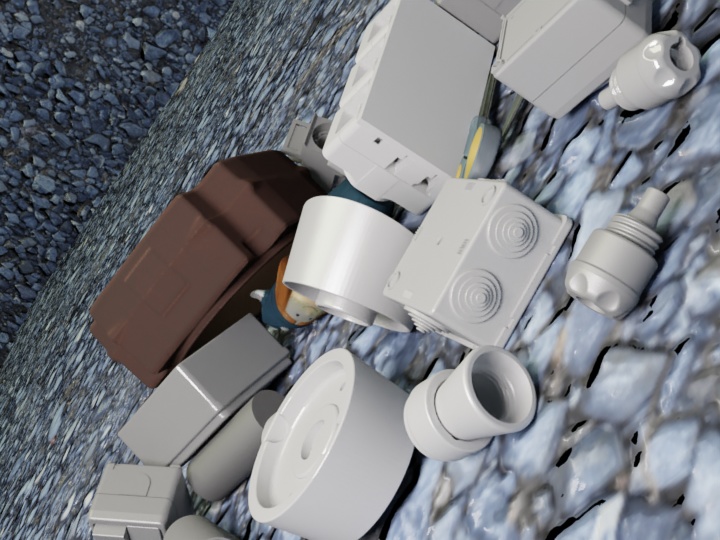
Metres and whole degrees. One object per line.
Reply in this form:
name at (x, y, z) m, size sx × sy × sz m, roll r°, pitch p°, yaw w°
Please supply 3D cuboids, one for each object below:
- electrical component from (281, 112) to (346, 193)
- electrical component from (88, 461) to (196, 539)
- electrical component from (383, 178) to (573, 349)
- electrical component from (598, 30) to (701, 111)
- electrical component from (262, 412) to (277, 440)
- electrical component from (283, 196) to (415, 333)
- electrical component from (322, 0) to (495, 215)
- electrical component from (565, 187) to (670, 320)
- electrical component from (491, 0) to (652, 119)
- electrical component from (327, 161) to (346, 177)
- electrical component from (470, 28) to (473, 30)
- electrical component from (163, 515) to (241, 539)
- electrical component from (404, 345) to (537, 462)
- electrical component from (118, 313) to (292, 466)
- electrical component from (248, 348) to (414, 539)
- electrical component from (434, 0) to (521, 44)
electrical component at (-0.030, -0.103, 0.985) m, size 0.063 × 0.081 × 0.042 m, roll 107°, pitch 180°, yaw -54°
electrical component at (-0.166, 0.202, 0.836) m, size 0.061 × 0.062 × 0.096 m, roll -79°, pitch -12°, yaw -46°
electrical component at (0.064, -0.006, 0.619) m, size 0.099 × 0.048 × 0.100 m, roll -60°, pitch 18°, yaw -3°
electrical component at (0.149, -0.100, 0.567) m, size 0.061 × 0.035 × 0.035 m, roll -28°, pitch 35°, yaw 62°
electrical component at (-0.034, 0.105, 0.709) m, size 0.055 × 0.045 × 0.045 m, roll -42°, pitch 25°, yaw 43°
electrical component at (0.000, 0.000, 0.700) m, size 0.099 × 0.099 × 0.064 m, roll -1°, pitch 66°, yaw 69°
electrical component at (0.037, -0.126, 0.810) m, size 0.062 × 0.089 × 0.150 m, roll -38°, pitch 28°, yaw 48°
electrical component at (0.122, -0.010, 0.495) m, size 0.061 × 0.035 × 0.035 m, roll -58°, pitch 18°, yaw -3°
electrical component at (0.133, -0.144, 0.634) m, size 0.096 × 0.061 × 0.061 m, roll -41°, pitch 25°, yaw 44°
electrical component at (0.015, -0.114, 0.902) m, size 0.050 × 0.056 × 0.089 m, roll -44°, pitch 24°, yaw 39°
electrical component at (0.068, -0.208, 0.938) m, size 0.065 × 0.044 × 0.044 m, roll -13°, pitch 49°, yaw 59°
electrical component at (-0.118, 0.217, 0.754) m, size 0.079 × 0.044 × 0.077 m, roll -63°, pitch 19°, yaw -11°
electrical component at (0.054, 0.068, 0.537) m, size 0.055 × 0.045 × 0.045 m, roll -39°, pitch 27°, yaw 47°
electrical component at (-0.124, 0.102, 0.869) m, size 0.108 × 0.056 × 0.109 m, roll -46°, pitch -5°, yaw 35°
electrical component at (-0.010, 0.106, 0.618) m, size 0.108 × 0.060 × 0.108 m, roll -50°, pitch 20°, yaw 26°
electrical component at (0.095, -0.231, 0.866) m, size 0.061 × 0.062 × 0.096 m, roll -50°, pitch 20°, yaw 25°
